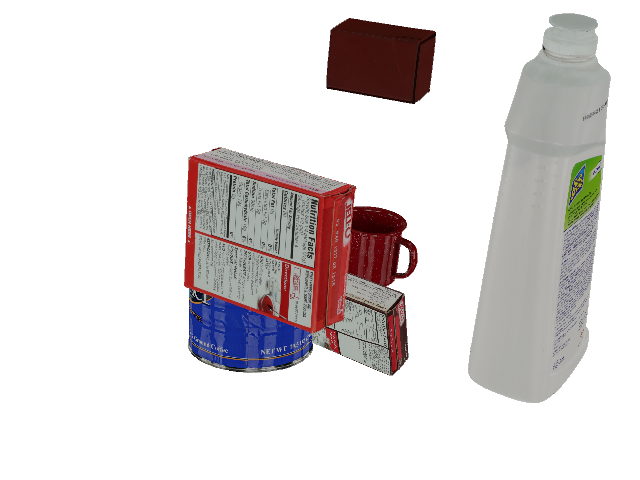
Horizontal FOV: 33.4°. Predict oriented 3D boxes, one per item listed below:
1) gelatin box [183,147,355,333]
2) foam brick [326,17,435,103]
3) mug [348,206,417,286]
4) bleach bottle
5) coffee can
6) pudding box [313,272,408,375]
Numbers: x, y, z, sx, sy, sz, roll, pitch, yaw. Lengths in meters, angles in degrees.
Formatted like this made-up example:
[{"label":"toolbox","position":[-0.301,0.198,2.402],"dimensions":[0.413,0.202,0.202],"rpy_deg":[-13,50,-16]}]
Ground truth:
[{"label":"gelatin box","position":[-0.027,-0.001,0.542],"dimensions":[0.089,0.073,0.030],"rpy_deg":[17,24,31]},{"label":"foam brick","position":[0.050,-0.148,0.878],"dimensions":[0.078,0.051,0.053],"rpy_deg":[13,25,18]},{"label":"mug","position":[0.072,0.014,1.382],"dimensions":[0.117,0.081,0.093],"rpy_deg":[17,27,25]},{"label":"bleach bottle","position":[0.147,-0.022,0.683],"dimensions":[0.068,0.251,0.102],"rpy_deg":[18,35,25]},{"label":"coffee can","position":[-0.054,0.019,0.845],"dimensions":[0.103,0.140,0.103],"rpy_deg":[2,20,-1]},{"label":"pudding box","position":[0.034,0.079,1.094],"dimensions":[0.114,0.090,0.039],"rpy_deg":[19,44,29]}]
